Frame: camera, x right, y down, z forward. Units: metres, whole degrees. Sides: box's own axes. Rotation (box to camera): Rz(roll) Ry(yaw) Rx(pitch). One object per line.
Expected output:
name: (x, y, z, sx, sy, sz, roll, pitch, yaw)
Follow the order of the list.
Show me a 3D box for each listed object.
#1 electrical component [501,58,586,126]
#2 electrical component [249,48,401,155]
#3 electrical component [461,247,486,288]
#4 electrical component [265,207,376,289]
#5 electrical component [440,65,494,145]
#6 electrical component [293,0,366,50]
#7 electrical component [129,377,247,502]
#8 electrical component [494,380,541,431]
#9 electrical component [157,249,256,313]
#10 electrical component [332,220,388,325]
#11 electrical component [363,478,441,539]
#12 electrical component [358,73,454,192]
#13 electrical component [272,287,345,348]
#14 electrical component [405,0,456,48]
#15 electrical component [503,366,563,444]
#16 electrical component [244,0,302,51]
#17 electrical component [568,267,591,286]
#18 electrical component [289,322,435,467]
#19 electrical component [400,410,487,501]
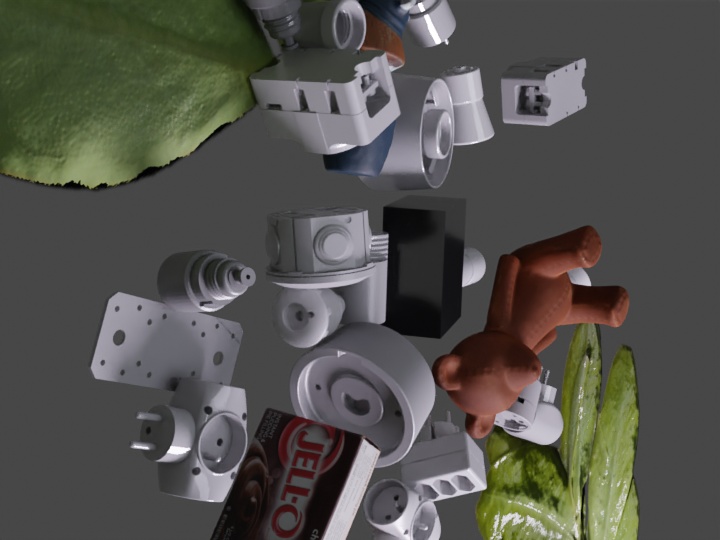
electrical component: (0.177, -0.176, 1.055, 0.089, 0.056, 0.050, -30, 122, -48)
electrical component: (-0.023, -0.118, 0.752, 0.050, 0.089, 0.055, -47, 134, -39)
electrical component: (0.087, -0.001, 0.982, 0.065, 0.044, 0.044, -16, 110, -58)
electrical component: (-0.029, -0.017, 0.778, 0.080, 0.080, 0.051, -15, 105, -53)
electrical component: (0.093, -0.148, 0.955, 0.044, 0.044, 0.065, -34, 120, -47)
electrical component: (-0.025, -0.175, 0.773, 0.040, 0.046, 0.040, -18, 112, -52)
electrical component: (-0.118, 0.110, 0.713, 0.079, 0.044, 0.077, 19, 78, -45)
electrical component: (0.156, 0.132, 1.100, 0.055, 0.055, 0.047, 49, 55, -48)
electrical component: (-0.097, 0.007, 0.693, 0.040, 0.078, 0.040, 5, 83, -45)
electrical component: (0.000, 0.000, 0.854, 0.043, 0.043, 0.081, -14, 109, -53)
electrical component: (0.032, 0.236, 0.955, 0.077, 0.044, 0.079, 52, 56, -47)
electrical component: (0.039, -0.113, 0.887, 0.099, 0.064, 0.099, 5, 90, -68)
electrical component: (-0.033, 0.031, 0.815, 0.062, 0.048, 0.048, -14, 109, -61)
electrical component: (0.049, -0.218, 0.875, 0.040, 0.040, 0.078, -62, 141, -25)
electrical component: (0.189, 0.143, 1.160, 0.077, 0.043, 0.079, 29, 74, -54)
electrical component: (-0.058, -0.186, 0.729, 0.040, 0.040, 0.078, -49, 135, -38)
electrical component: (0.213, 0.023, 1.156, 0.047, 0.055, 0.055, -42, 130, -38)
electrical component: (0.007, 0.091, 0.834, 0.060, 0.108, 0.108, -44, 132, -49)
electrical component: (0.075, 0.165, 0.990, 0.047, 0.066, 0.076, 52, 28, -47)
